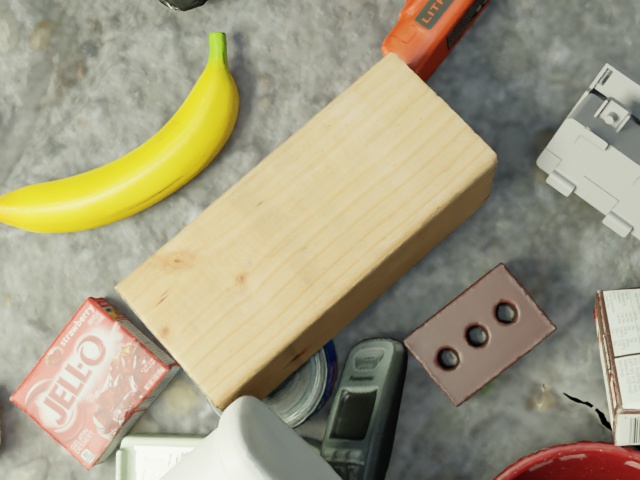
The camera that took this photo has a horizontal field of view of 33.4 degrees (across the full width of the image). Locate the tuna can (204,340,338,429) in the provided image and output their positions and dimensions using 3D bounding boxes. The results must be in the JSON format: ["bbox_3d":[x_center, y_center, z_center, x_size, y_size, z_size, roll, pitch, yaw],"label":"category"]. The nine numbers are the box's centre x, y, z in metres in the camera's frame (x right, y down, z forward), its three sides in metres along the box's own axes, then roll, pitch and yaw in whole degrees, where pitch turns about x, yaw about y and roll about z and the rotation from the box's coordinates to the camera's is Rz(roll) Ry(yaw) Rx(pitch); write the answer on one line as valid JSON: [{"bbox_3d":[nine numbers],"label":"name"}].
[{"bbox_3d":[-0.033,0.081,0.681,0.086,0.033,0.086,0,88,10],"label":"tuna can"}]

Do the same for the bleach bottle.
[{"bbox_3d":[-0.100,0.199,0.589,0.251,0.068,0.102,-40,106,15],"label":"bleach bottle"}]

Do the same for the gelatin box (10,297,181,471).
[{"bbox_3d":[-0.148,0.094,0.702,0.073,0.030,0.089,40,95,9],"label":"gelatin box"}]

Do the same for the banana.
[{"bbox_3d":[-0.123,-0.051,0.701,0.198,0.037,0.070,-35,66,6],"label":"banana"}]

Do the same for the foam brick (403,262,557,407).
[{"bbox_3d":[0.096,0.057,0.650,0.078,0.051,0.053,-40,83,6],"label":"foam brick"}]

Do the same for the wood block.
[{"bbox_3d":[-0.004,0.001,0.624,0.206,0.091,0.090,-41,76,-7],"label":"wood block"}]

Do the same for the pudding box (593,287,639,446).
[{"bbox_3d":[0.221,0.069,0.614,0.113,0.039,0.090,-4,48,8],"label":"pudding box"}]

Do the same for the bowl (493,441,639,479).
[{"bbox_3d":[0.161,0.197,0.634,0.162,0.055,0.162,0,89,10],"label":"bowl"}]

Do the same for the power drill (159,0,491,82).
[{"bbox_3d":[0.009,-0.179,0.668,0.188,0.057,0.184,40,95,8],"label":"power drill"}]
